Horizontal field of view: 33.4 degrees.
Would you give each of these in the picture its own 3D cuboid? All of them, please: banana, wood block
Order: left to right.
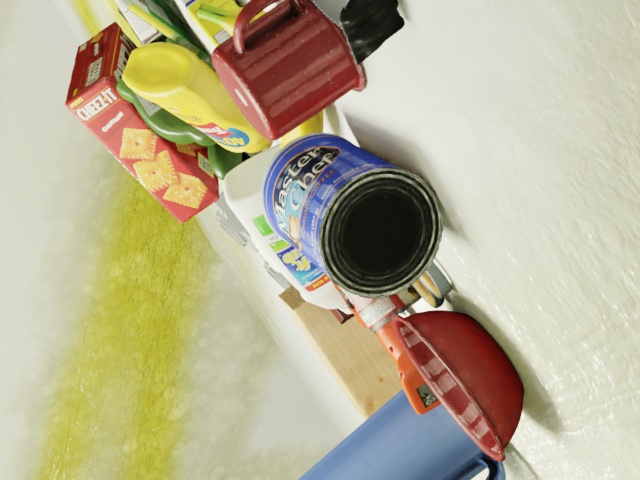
[{"bbox_3d":[-0.032,-0.127,0.906,0.070,0.037,0.197,6,141,32],"label":"banana"},{"bbox_3d":[0.043,0.139,1.432,0.206,0.090,0.091,56,172,-16],"label":"wood block"}]

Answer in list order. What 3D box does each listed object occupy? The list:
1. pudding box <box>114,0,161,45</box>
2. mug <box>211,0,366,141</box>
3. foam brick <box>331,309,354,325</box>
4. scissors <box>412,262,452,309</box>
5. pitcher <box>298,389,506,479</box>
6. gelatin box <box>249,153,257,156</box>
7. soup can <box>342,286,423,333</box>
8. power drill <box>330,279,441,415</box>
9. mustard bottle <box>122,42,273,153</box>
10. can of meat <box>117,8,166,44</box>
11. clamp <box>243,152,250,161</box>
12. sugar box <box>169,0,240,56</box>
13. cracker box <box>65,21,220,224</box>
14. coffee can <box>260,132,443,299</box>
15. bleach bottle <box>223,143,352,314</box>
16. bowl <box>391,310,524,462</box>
[{"bbox_3d":[-0.190,-0.268,1.166,0.090,0.039,0.113,56,-165,-14],"label":"pudding box"},{"bbox_3d":[-0.028,-0.133,0.777,0.093,0.081,0.117,49,171,32],"label":"mug"},{"bbox_3d":[0.025,0.058,1.335,0.078,0.053,0.051,54,172,7],"label":"foam brick"},{"bbox_3d":[0.060,-0.008,1.004,0.202,0.016,0.096,49,170,36],"label":"scissors"},{"bbox_3d":[0.081,0.267,1.194,0.145,0.243,0.149,52,178,-1],"label":"pitcher"},{"bbox_3d":[-0.115,-0.127,1.462,0.073,0.030,0.089,51,171,25],"label":"gelatin box"},{"bbox_3d":[0.049,0.031,1.045,0.102,0.068,0.068,54,172,5],"label":"soup can"},{"bbox_3d":[0.071,0.083,1.143,0.188,0.057,0.184,57,179,38],"label":"power drill"},{"bbox_3d":[-0.108,-0.136,1.096,0.096,0.058,0.191,12,169,36],"label":"mustard bottle"},{"bbox_3d":[-0.194,-0.253,1.316,0.102,0.057,0.084,49,173,38],"label":"can of meat"},{"bbox_3d":[-0.076,-0.081,1.379,0.120,0.039,0.171,37,174,23],"label":"clamp"},{"bbox_3d":[-0.085,-0.189,0.998,0.176,0.048,0.093,55,175,20],"label":"sugar box"},{"bbox_3d":[-0.214,-0.148,1.334,0.213,0.072,0.164,49,-162,-31],"label":"cracker box"},{"bbox_3d":[0.022,-0.024,0.858,0.102,0.102,0.140,58,171,-25],"label":"coffee can"},{"bbox_3d":[-0.008,0.001,1.207,0.250,0.103,0.068,53,-164,-43],"label":"bleach bottle"},{"bbox_3d":[0.133,0.118,0.961,0.162,0.055,0.162,53,172,11],"label":"bowl"}]
